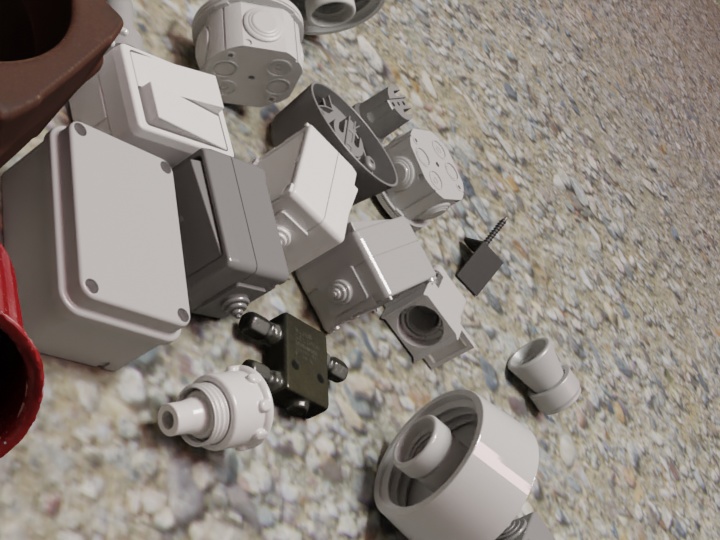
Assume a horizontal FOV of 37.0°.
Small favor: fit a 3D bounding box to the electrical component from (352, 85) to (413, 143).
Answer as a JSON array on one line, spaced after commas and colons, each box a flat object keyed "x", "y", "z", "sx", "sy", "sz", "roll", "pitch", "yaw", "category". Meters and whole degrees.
[{"x": 0.017, "y": -0.132, "z": 0.925, "sx": 0.040, "sy": 0.046, "sz": 0.040, "roll": 37, "pitch": 37, "yaw": -35, "category": "electrical component"}]

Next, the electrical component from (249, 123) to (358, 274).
[{"x": -0.044, "y": -0.041, "z": 0.737, "sx": 0.061, "sy": 0.062, "sz": 0.096, "roll": 44, "pitch": 34, "yaw": -27, "category": "electrical component"}]

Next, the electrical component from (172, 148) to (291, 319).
[{"x": -0.089, "y": -0.016, "z": 0.644, "sx": 0.061, "sy": 0.062, "sz": 0.096, "roll": 16, "pitch": 52, "yaw": -51, "category": "electrical component"}]

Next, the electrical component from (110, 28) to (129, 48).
[{"x": -0.175, "y": -0.149, "z": 0.626, "sx": 0.079, "sy": 0.044, "sz": 0.077, "roll": 22, "pitch": 35, "yaw": 2, "category": "electrical component"}]

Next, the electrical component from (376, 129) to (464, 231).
[{"x": 0.047, "y": -0.078, "z": 0.918, "sx": 0.080, "sy": 0.051, "sz": 0.080, "roll": 37, "pitch": 37, "yaw": -35, "category": "electrical component"}]

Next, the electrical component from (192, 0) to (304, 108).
[{"x": -0.079, "y": -0.157, "z": 0.768, "sx": 0.080, "sy": 0.080, "sz": 0.051, "roll": 24, "pitch": 50, "yaw": -46, "category": "electrical component"}]

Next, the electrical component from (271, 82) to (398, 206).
[{"x": -0.018, "y": -0.094, "z": 0.820, "sx": 0.099, "sy": 0.064, "sz": 0.099, "roll": 37, "pitch": 37, "yaw": -35, "category": "electrical component"}]

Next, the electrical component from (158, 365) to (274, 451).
[{"x": -0.082, "y": 0.078, "z": 0.593, "sx": 0.062, "sy": 0.048, "sz": 0.048, "roll": -2, "pitch": 67, "yaw": -50, "category": "electrical component"}]

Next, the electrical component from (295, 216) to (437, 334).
[{"x": 0.000, "y": 0.000, "z": 0.767, "sx": 0.096, "sy": 0.062, "sz": 0.061, "roll": -21, "pitch": 82, "yaw": -60, "category": "electrical component"}]

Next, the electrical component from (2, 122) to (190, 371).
[{"x": -0.139, "y": -0.013, "z": 0.569, "sx": 0.078, "sy": 0.057, "sz": 0.113, "roll": 23, "pitch": 46, "yaw": -47, "category": "electrical component"}]

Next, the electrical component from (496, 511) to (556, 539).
[{"x": 0.121, "y": 0.232, "z": 0.764, "sx": 0.099, "sy": 0.048, "sz": 0.100, "roll": 55, "pitch": 28, "yaw": -4, "category": "electrical component"}]

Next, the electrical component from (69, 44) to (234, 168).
[{"x": -0.121, "y": -0.090, "z": 0.661, "sx": 0.096, "sy": 0.061, "sz": 0.061, "roll": 14, "pitch": 53, "yaw": -52, "category": "electrical component"}]

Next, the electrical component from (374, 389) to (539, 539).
[{"x": 0.056, "y": 0.128, "z": 0.702, "sx": 0.060, "sy": 0.108, "sz": 0.108, "roll": 41, "pitch": 34, "yaw": -20, "category": "electrical component"}]

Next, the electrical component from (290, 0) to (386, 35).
[{"x": -0.028, "y": -0.237, "z": 0.890, "sx": 0.108, "sy": 0.108, "sz": 0.060, "roll": 15, "pitch": 58, "yaw": -52, "category": "electrical component"}]

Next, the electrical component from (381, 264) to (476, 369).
[{"x": 0.053, "y": 0.031, "z": 0.843, "sx": 0.081, "sy": 0.042, "sz": 0.063, "roll": 54, "pitch": 29, "yaw": -12, "category": "electrical component"}]

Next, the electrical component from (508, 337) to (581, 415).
[{"x": 0.164, "y": 0.094, "z": 0.955, "sx": 0.055, "sy": 0.045, "sz": 0.045, "roll": 54, "pitch": 30, "yaw": -13, "category": "electrical component"}]
